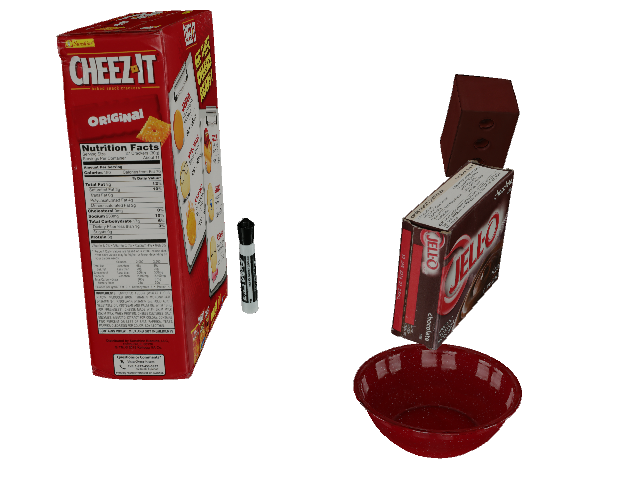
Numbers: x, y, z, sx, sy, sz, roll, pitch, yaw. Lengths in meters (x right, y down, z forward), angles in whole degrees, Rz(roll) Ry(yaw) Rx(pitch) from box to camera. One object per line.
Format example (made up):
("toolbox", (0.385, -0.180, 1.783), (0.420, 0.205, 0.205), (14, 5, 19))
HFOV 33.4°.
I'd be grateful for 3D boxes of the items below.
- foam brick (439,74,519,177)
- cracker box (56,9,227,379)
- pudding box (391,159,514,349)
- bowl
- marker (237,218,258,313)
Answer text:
("foam brick", (0.141, -0.101, 0.953), (0.053, 0.078, 0.051), (3, 43, -4))
("cracker box", (-0.110, -0.037, 0.701), (0.072, 0.214, 0.164), (-1, 16, 4))
("pudding box", (0.090, 0.007, 0.722), (0.039, 0.090, 0.113), (18, 33, 22))
("bowl", (0.112, 0.162, 1.037), (0.162, 0.055, 0.162), (-1, 25, 0))
("marker", (-0.081, 0.028, 1.191), (0.020, 0.121, 0.020), (-1, 33, 0))
